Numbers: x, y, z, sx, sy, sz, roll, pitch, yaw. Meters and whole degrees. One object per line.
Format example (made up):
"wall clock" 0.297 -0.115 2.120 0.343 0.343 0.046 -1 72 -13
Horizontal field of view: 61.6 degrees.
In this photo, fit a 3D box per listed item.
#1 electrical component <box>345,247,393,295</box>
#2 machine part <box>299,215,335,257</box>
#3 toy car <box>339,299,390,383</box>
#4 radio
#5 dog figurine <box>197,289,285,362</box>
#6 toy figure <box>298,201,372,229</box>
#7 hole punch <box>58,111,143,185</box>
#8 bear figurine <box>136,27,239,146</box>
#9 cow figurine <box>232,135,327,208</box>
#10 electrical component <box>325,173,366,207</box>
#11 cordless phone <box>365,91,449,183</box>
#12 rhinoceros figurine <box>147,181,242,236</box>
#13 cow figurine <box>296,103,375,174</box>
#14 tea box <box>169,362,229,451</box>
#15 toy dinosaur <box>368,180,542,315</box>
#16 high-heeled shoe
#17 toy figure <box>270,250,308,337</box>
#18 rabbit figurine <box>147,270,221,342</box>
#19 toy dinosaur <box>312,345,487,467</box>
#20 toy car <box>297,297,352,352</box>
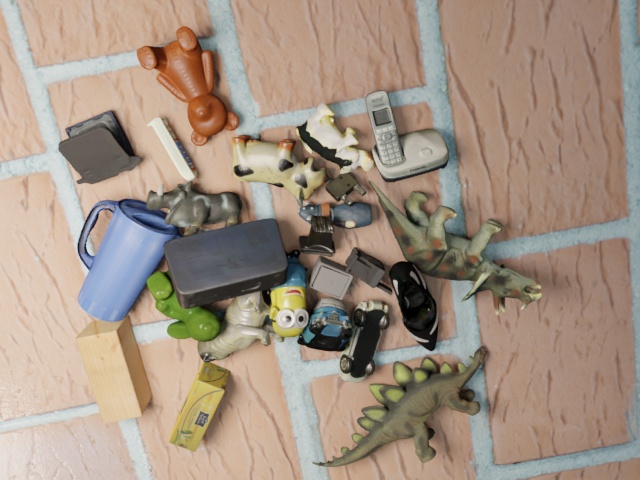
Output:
"electrical component" 0.113 0.070 1.156 0.119 0.075 0.047 30 103 -3
"machine part" -0.002 -0.003 1.117 0.084 0.138 0.039 15 61 -1
"toy car" 0.097 0.226 1.202 0.073 0.056 0.201 10 103 -22
"radio" -0.182 0.045 1.063 0.230 0.073 0.131 -14 60 -15
"dog figurine" -0.190 0.170 1.169 0.191 0.121 0.172 -12 71 19
"toy figure" 0.032 -0.050 1.129 0.155 0.064 0.057 -1 107 -1
"hole punch" -0.444 -0.186 1.078 0.142 0.092 0.115 -22 133 1
"bear figurine" -0.245 -0.285 1.031 0.120 0.132 0.195 -21 98 6
"cow figurine" -0.082 -0.141 1.091 0.195 0.085 0.127 8 110 1
"electrical component" 0.048 -0.114 1.120 0.063 0.021 0.094 -40 68 -11
"cordless phone" 0.170 -0.218 1.084 0.147 0.089 0.184 -16 100 3
"rhinoceros figurine" -0.251 -0.068 1.086 0.190 0.073 0.112 1 74 -20
"cow figurine" 0.032 -0.188 1.092 0.098 0.068 0.167 -41 99 14
"tea box" -0.271 0.372 1.210 0.068 0.098 0.169 25 100 -9
"toy dinosaur" 0.260 0.022 1.134 0.405 0.131 0.192 21 102 -1
"high-heeled shoe" 0.211 0.151 1.144 0.086 0.145 0.248 -25 102 6
"toy figure" -0.063 0.114 1.136 0.082 0.089 0.180 -6 69 4
"rabbit figurine" -0.278 0.149 1.119 0.170 0.121 0.159 51 139 15
"toy dinosaur" 0.198 0.397 1.232 0.471 0.105 0.198 -43 94 -1
"toy car" 0.014 0.176 1.161 0.109 0.161 0.103 10 60 -6
